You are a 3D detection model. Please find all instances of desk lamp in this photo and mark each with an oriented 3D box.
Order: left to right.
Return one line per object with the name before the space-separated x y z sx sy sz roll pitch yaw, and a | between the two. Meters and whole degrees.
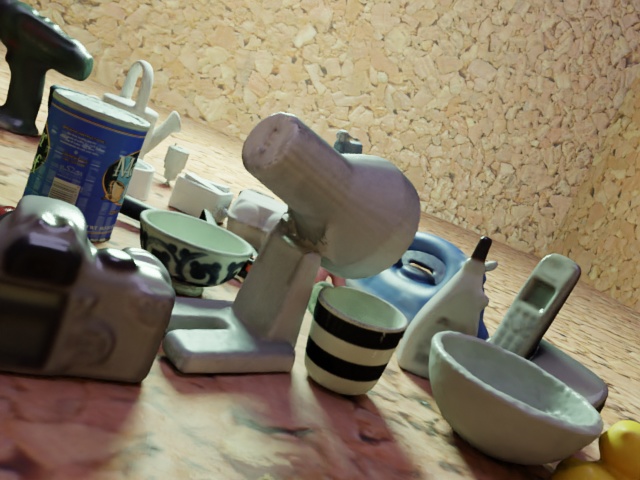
desk lamp | -0.024 0.005 0.513 0.204 0.213 0.117 11 16 -47

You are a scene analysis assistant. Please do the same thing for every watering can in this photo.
watering can | -0.337 -0.225 1.029 0.100 0.194 0.173 29 12 27

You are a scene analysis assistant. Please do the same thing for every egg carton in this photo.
egg carton | -0.095 -0.028 0.913 0.107 0.069 0.150 21 11 -9

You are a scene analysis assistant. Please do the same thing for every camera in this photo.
camera | -0.185 0.020 0.408 0.144 0.101 0.136 17 13 -31

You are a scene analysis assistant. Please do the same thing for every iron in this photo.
iron | 0.135 0.048 0.827 0.119 0.141 0.257 13 15 -43

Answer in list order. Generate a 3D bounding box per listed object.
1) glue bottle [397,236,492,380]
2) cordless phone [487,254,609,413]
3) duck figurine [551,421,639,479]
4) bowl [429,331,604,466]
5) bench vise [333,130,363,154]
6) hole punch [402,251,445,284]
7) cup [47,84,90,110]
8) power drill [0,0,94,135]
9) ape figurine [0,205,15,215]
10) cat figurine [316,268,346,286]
glue bottle | 0.153 0.076 0.643 0.078 0.173 0.037 22 11 -4
cordless phone | 0.256 0.115 0.634 0.094 0.185 0.147 14 14 -38
duck figurine | 0.256 0.198 0.499 0.105 0.086 0.077 15 14 -37
bowl | 0.170 0.159 0.542 0.167 0.075 0.167 22 11 -4
bench vise | 0.038 -0.085 1.060 0.121 0.220 0.208 30 13 31
hole punch | 0.164 0.063 0.947 0.108 0.091 0.101 26 11 17
cup | -0.450 -0.218 1.029 0.092 0.095 0.117 19 12 -20
power drill | -0.515 -0.296 0.969 0.230 0.208 0.075 21 11 -10
ape figurine | -0.295 -0.037 0.481 0.078 0.092 0.076 23 11 -1
cat figurine | 0.008 0.003 0.844 0.067 0.118 0.127 16 13 -31
